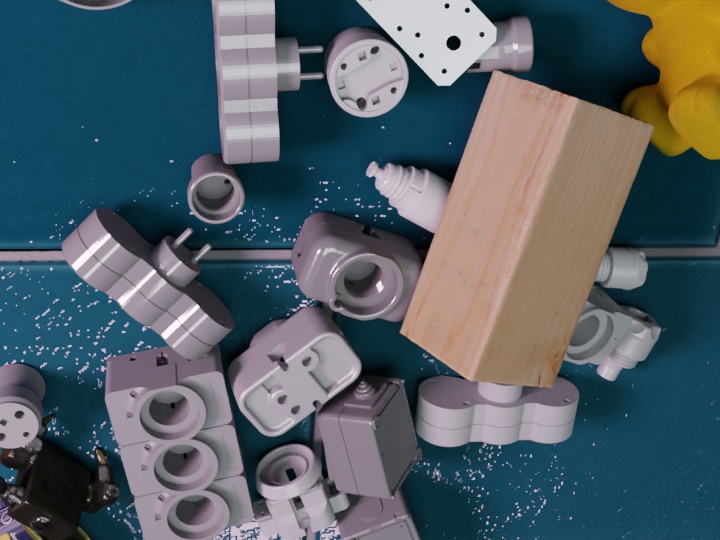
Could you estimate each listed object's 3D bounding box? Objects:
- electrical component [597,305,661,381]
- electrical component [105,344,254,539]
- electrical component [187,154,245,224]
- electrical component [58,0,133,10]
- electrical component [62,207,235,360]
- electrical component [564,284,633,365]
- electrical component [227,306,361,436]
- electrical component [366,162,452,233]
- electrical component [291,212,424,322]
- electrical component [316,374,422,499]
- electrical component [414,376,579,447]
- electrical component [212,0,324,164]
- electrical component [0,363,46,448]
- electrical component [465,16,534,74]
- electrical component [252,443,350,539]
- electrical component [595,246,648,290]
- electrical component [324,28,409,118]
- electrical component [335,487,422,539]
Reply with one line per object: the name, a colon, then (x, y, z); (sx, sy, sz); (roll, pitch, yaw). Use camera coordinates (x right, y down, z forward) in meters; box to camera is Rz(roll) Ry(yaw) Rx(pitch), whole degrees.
electrical component: (0.222, 0.064, 0.909); (0.043, 0.043, 0.062); (17, 113, -19)
electrical component: (-0.143, 0.140, 0.862); (0.089, 0.061, 0.150); (-11, 118, -6)
electrical component: (-0.105, -0.060, 0.778); (0.040, 0.046, 0.040); (-5, 117, -9)
electrical component: (-0.176, -0.216, 0.689); (0.099, 0.064, 0.099); (-11, 117, -22)
electrical component: (-0.143, 0.000, 0.797); (0.074, 0.052, 0.138); (-43, 116, 10)
electrical component: (0.169, 0.038, 0.865); (0.089, 0.055, 0.050); (18, 112, -37)
electrical component: (-0.054, 0.076, 0.846); (0.095, 0.059, 0.053); (-37, 121, 0)
electrical component: (0.040, -0.059, 0.812); (0.078, 0.040, 0.040); (27, 108, -22)
electrical component: (0.000, 0.000, 0.822); (0.095, 0.059, 0.053); (17, 112, -19)
electrical component: (0.004, 0.129, 0.878); (0.061, 0.061, 0.096); (2, 120, 29)
electrical component: (0.117, 0.102, 0.901); (0.138, 0.052, 0.073); (0, 116, -11)
electrical component: (-0.061, -0.141, 0.743); (0.074, 0.052, 0.138); (-5, 117, -9)
electrical component: (-0.265, 0.104, 0.822); (0.045, 0.055, 0.045); (-5, 117, -10)
electrical component: (0.098, -0.161, 0.774); (0.046, 0.040, 0.040); (-5, 117, -2)
electrical component: (-0.055, 0.184, 0.905); (0.078, 0.058, 0.057); (-19, 121, -1)
electrical component: (0.200, -0.003, 0.876); (0.061, 0.035, 0.035); (4, 115, -11)
electrical component: (0.002, -0.141, 0.759); (0.055, 0.047, 0.055); (-5, 117, -9)
electrical component: (0.020, 0.234, 0.947); (0.062, 0.061, 0.096); (-21, 126, -1)
